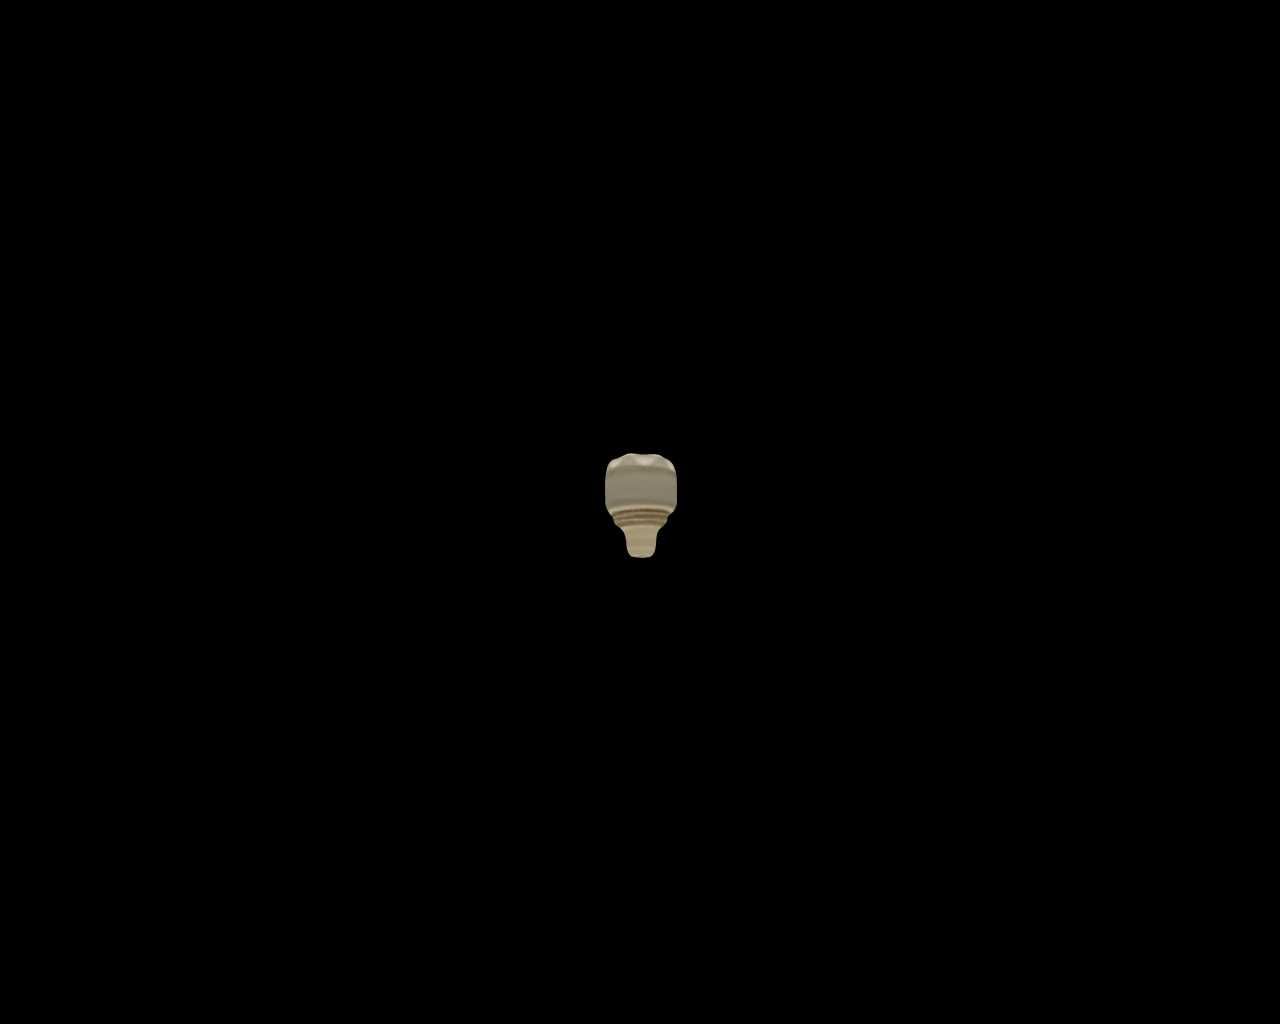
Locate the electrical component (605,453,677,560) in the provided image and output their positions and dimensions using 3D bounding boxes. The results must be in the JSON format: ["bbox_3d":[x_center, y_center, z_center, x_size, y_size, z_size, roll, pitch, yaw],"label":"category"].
[{"bbox_3d":[0.001,-0.003,0.650,0.043,0.062,0.043,0,-10,0],"label":"electrical component"}]
